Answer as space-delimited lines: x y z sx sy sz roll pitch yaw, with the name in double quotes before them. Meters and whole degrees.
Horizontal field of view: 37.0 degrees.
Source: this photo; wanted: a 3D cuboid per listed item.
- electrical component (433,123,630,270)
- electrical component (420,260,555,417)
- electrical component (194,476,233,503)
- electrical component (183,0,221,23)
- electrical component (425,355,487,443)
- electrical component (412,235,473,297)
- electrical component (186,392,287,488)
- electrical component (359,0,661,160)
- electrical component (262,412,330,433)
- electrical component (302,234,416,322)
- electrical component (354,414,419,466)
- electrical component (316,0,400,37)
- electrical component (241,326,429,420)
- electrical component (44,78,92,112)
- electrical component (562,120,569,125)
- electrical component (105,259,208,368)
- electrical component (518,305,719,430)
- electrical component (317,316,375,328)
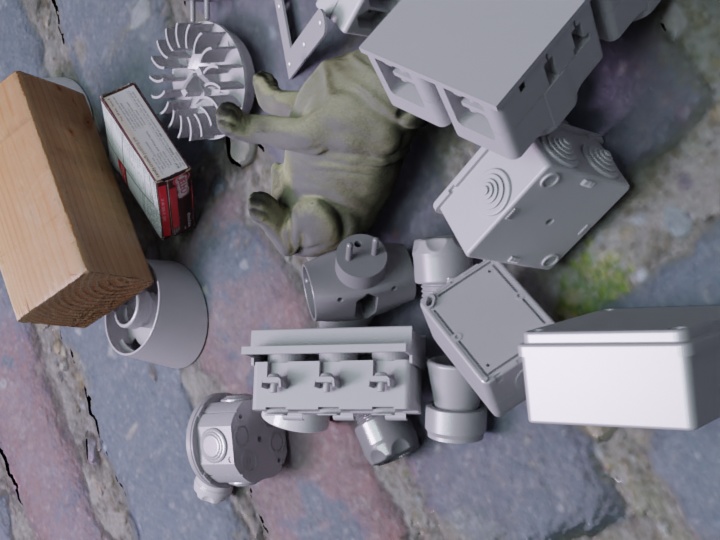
"electrical component" 0.111 -0.047 0.688 0.099 0.100 0.048 -50 50 32
"electrical component" 0.087 0.041 0.724 0.062 0.061 0.096 -33 53 -6
"electrical component" -0.125 0.174 0.954 0.035 0.035 0.061 30 110 35
"electrical component" -0.137 -0.250 0.920 0.083 0.047 0.075 4 96 41
"electrical component" 0.069 0.092 0.770 0.045 0.045 0.055 7 99 41
"electrical component" 0.061 0.007 0.772 0.043 0.043 0.062 -2 94 41
"electrical component" -0.103 0.142 0.903 0.051 0.080 0.080 -8 88 36
"electrical component" 0.105 -0.164 0.649 0.105 0.060 0.186 31 75 35
"electrical component" -0.048 0.100 0.869 0.055 0.055 0.047 19 102 39
"electrical component" 0.000 0.000 0.782 0.079 0.077 0.043 96 159 -59
"electrical component" 0.016 0.115 0.820 0.043 0.043 0.062 -37 68 37
"electrical component" -0.004 -0.223 0.806 0.076 0.047 0.065 48 122 27
"electrical component" -0.016 0.077 0.789 0.121 0.079 0.063 -2 77 16
"electrical component" -0.326 -0.142 1.085 0.108 0.060 0.108 4 96 41
"electrical component" 0.113 -0.108 0.716 0.066 0.048 0.055 -16 76 41
"electrical component" -0.190 0.039 0.996 0.099 0.064 0.099 -13 71 44
"electrical component" 0.169 0.056 0.639 0.109 0.109 0.056 -4 94 41
"electrical component" -0.017 0.048 0.845 0.044 0.044 0.065 41 123 31
